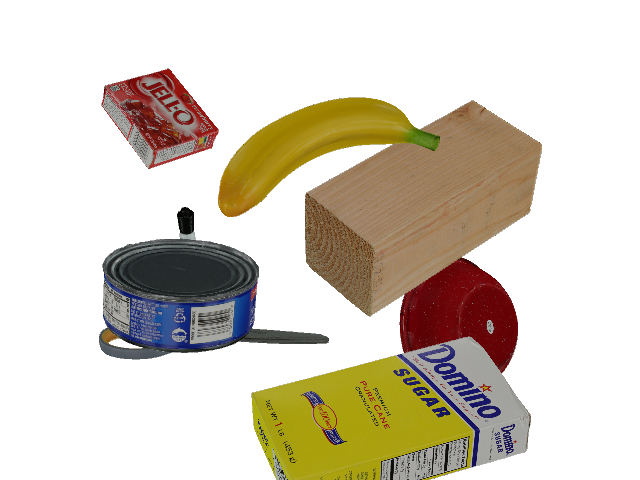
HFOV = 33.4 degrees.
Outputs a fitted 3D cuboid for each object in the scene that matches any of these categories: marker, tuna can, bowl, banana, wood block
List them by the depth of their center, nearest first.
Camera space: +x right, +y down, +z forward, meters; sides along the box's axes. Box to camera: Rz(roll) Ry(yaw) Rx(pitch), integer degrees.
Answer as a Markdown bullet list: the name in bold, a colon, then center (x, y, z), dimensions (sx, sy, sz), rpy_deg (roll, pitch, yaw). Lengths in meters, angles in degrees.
- **tuna can**: center (-0.077, 0.030, 0.592), dimensions (0.086, 0.034, 0.086), rpy_deg (5, 20, -2)
- **banana**: center (-0.004, -0.069, 0.770), dimensions (0.197, 0.037, 0.070), rpy_deg (-22, 42, -32)
- **wood block**: center (0.093, -0.032, 0.966), dimensions (0.205, 0.090, 0.091), rpy_deg (-31, 51, -28)
- **bowl**: center (0.163, 0.094, 1.158), dimensions (0.161, 0.162, 0.055), rpy_deg (0, -6, -37)
- **marker**: center (-0.147, 0.016, 1.196), dimensions (0.020, 0.121, 0.020), rpy_deg (-1, 33, 0)

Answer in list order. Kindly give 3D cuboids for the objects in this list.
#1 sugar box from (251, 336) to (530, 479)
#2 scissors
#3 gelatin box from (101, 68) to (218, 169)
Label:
- **sugar box**: center (0.048, 0.128, 0.754), dimensions (0.176, 0.048, 0.093), rpy_deg (-15, 39, -14)
- **scissors**: center (-0.101, 0.074, 0.973), dimensions (0.201, 0.016, 0.096), rpy_deg (-5, 34, -12)
- **gelatin box**: center (-0.150, -0.116, 0.995), dimensions (0.073, 0.089, 0.030), rpy_deg (-22, -26, -35)
